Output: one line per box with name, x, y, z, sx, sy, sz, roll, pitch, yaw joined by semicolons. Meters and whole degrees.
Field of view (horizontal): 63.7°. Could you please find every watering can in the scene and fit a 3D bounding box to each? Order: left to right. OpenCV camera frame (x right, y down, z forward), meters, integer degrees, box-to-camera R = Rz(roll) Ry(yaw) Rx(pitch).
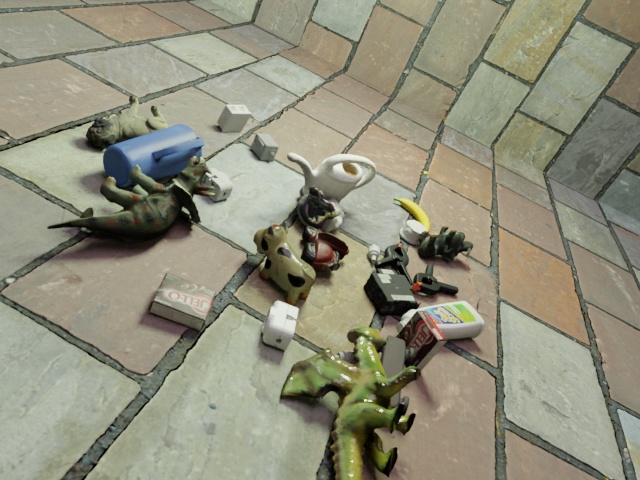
watering can;0.009;-0.186;1.550;0.348;0.220;0.106;1;57;-36

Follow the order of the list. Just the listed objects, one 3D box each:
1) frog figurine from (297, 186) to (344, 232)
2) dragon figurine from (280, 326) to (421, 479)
frog figurine;0.005;-0.076;1.520;0.138;0.123;0.158;24;-6;12
dragon figurine;0.039;0.309;0.955;0.244;0.119;0.418;18;43;27
